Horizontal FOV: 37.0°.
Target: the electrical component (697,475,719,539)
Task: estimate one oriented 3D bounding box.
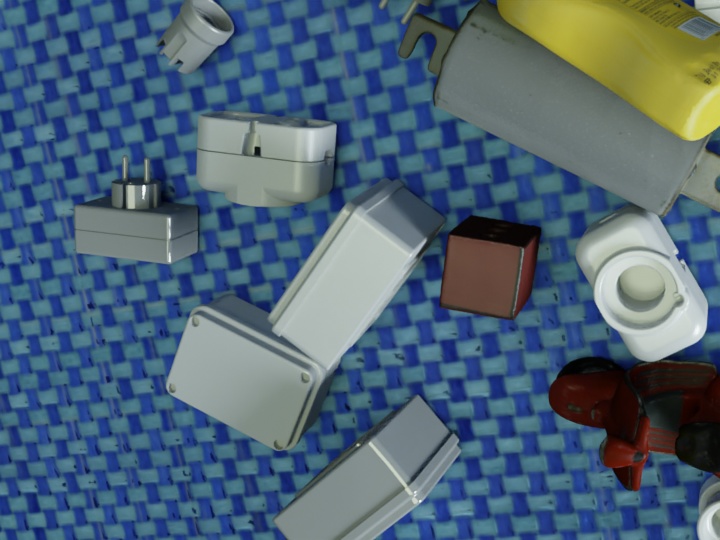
[{"bbox_3d":[0.252,0.165,0.726,0.045,0.055,0.045,4,104,18],"label":"electrical component"}]

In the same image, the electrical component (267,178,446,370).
[{"bbox_3d":[0.000,0.000,0.745,0.056,0.109,0.108,37,112,5],"label":"electrical component"}]

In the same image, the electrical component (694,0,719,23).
[{"bbox_3d":[0.228,-0.172,0.660,0.066,0.048,0.055,-3,109,20],"label":"electrical component"}]

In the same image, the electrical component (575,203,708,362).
[{"bbox_3d":[0.186,0.008,0.709,0.054,0.059,0.095,-30,92,23],"label":"electrical component"}]

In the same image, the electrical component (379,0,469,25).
[{"bbox_3d":[0.042,-0.203,0.717,0.077,0.043,0.079,36,111,8],"label":"electrical component"}]

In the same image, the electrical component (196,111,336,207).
[{"bbox_3d":[-0.068,-0.080,0.779,0.095,0.054,0.059,8,105,17],"label":"electrical component"}]

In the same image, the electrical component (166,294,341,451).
[{"bbox_3d":[-0.082,0.077,0.819,0.113,0.057,0.078,26,110,12],"label":"electrical component"}]

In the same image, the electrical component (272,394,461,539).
[{"bbox_3d":[0.007,0.154,0.779,0.109,0.109,0.056,-42,84,22],"label":"electrical component"}]

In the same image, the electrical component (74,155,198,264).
[{"bbox_3d":[-0.171,-0.050,0.825,0.083,0.047,0.075,7,105,18],"label":"electrical component"}]

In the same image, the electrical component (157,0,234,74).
[{"bbox_3d":[-0.121,-0.171,0.784,0.046,0.040,0.040,-42,87,28],"label":"electrical component"}]
